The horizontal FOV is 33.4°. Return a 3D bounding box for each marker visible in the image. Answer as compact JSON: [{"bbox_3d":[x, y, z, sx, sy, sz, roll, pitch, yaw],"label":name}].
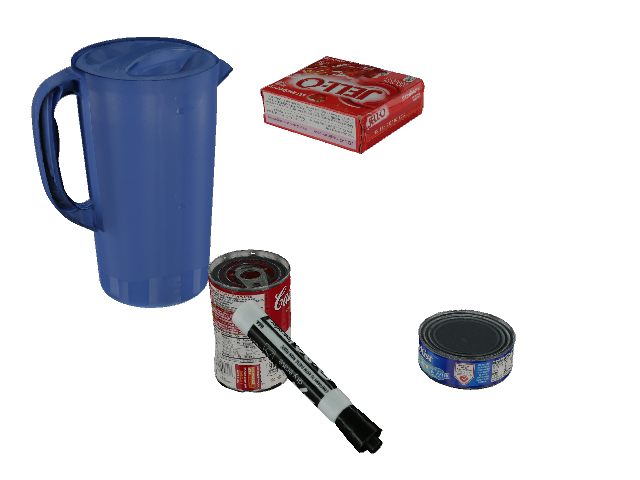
[{"bbox_3d":[-0.008,0.081,0.635,0.121,0.020,0.020,43,21,24],"label":"marker"}]

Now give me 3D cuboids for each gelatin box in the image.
[{"bbox_3d":[0.016,-0.096,0.738,0.089,0.030,0.073,20,39,35],"label":"gelatin box"}]

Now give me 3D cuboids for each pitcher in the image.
[{"bbox_3d":[-0.170,-0.061,1.005,0.149,0.243,0.144,9,27,12],"label":"pitcher"}]

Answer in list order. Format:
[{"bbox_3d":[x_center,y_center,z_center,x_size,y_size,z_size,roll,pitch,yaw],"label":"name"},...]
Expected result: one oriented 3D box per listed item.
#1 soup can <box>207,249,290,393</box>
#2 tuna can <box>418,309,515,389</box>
[{"bbox_3d":[-0.058,0.068,0.894,0.068,0.102,0.068,0,26,0],"label":"soup can"},{"bbox_3d":[0.130,0.097,0.954,0.086,0.034,0.086,0,26,0],"label":"tuna can"}]
